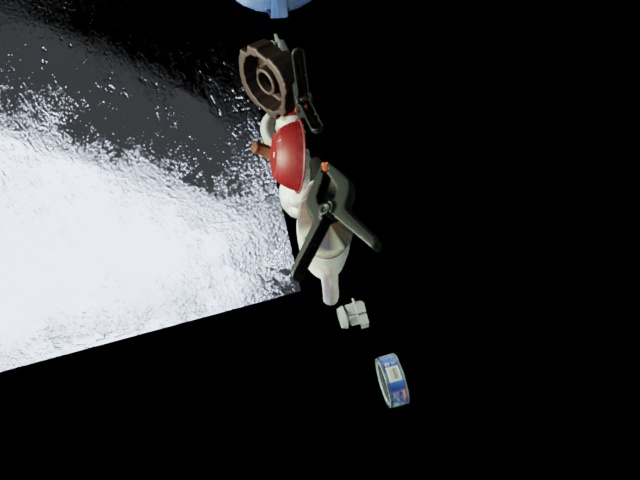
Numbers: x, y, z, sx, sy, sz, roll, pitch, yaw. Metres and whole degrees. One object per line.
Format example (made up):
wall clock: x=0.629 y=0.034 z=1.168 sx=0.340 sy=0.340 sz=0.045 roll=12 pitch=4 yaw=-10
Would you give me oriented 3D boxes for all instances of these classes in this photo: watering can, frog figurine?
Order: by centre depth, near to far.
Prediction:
watering can: x=0.003 y=-0.051 z=1.014 sx=0.220 sy=0.104 sz=0.354 roll=93 pitch=171 yaw=-68
frog figurine: x=-0.050 y=-0.133 z=1.223 sx=0.156 sy=0.122 sz=0.141 roll=65 pitch=-157 yaw=-51
